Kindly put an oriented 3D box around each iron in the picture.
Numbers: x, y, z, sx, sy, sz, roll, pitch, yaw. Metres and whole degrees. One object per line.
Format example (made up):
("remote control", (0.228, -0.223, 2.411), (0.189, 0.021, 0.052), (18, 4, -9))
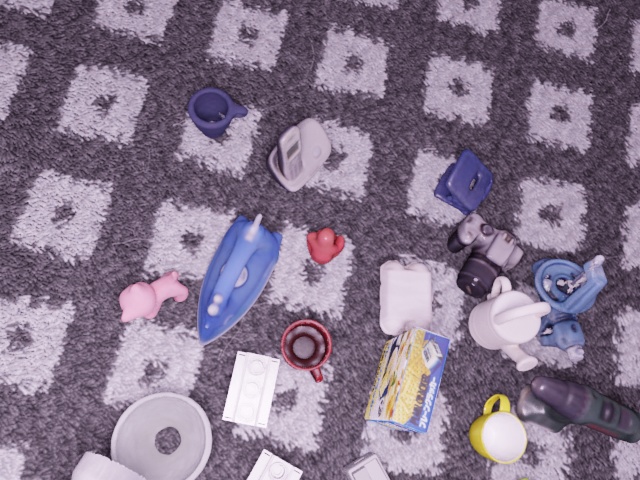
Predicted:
("iron", (-0.162, 0.071, 1.060), (0.118, 0.141, 0.258), (24, 72, 0))

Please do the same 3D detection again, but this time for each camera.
("camera", (0.324, 0.036, 1.161), (0.143, 0.100, 0.137), (36, 72, 3))

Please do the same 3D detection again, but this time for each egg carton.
("egg carton", (0.169, 0.115, 1.132), (0.107, 0.069, 0.150), (3, 73, -7))

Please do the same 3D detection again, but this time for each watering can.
("watering can", (0.367, 0.155, 1.083), (0.101, 0.194, 0.173), (-28, 79, -14))

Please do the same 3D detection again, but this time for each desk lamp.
("desk lamp", (-0.348, 0.436, 0.888), (0.118, 0.213, 0.203), (26, 72, 1))

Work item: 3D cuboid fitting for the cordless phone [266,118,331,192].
("cordless phone", (-0.037, -0.189, 1.131), (0.094, 0.185, 0.148), (37, 72, 4))

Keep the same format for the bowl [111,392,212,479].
("bowl", (-0.271, 0.352, 0.997), (0.167, 0.074, 0.167), (2, 73, -7))

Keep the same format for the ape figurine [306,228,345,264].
("ape figurine", (0.010, 0.004, 1.130), (0.078, 0.092, 0.076), (26, 72, 0))

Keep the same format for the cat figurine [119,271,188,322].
("cat figurine", (-0.309, 0.098, 1.043), (0.128, 0.117, 0.067), (-34, 81, -16))

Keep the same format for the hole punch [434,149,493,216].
("hole punch", (0.313, -0.122, 1.210), (0.101, 0.091, 0.109), (31, 72, 2))

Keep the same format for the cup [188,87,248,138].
("cup", (-0.207, -0.250, 1.172), (0.118, 0.095, 0.091), (0, 74, -8))

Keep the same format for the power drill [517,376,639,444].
("power drill", (0.449, 0.306, 1.043), (0.229, 0.208, 0.076), (20, 72, -2))

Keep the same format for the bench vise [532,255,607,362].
("bench vise", (0.496, 0.118, 1.099), (0.121, 0.219, 0.207), (-19, 77, -13))
